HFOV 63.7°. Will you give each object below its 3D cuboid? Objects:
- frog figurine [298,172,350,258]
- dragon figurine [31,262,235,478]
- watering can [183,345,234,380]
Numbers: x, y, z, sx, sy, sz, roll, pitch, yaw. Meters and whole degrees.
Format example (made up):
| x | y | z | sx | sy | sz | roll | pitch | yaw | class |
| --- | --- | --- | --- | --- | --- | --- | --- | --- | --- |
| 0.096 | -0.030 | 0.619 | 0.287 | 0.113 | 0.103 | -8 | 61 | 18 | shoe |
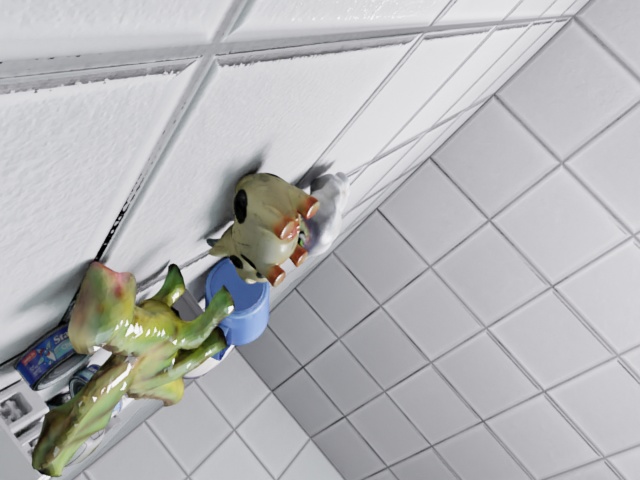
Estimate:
| x | y | z | sx | sy | sz | roll | pitch | yaw | class |
| --- | --- | --- | --- | --- | --- | --- | --- | --- | --- |
| 0.003 | -0.043 | 0.864 | 0.161 | 0.124 | 0.134 | -21 | 142 | -42 | frog figurine |
| -0.228 | 0.164 | 0.601 | 0.247 | 0.123 | 0.401 | -39 | 156 | -47 | dragon figurine |
| -0.326 | 0.308 | 1.379 | 0.353 | 0.104 | 0.220 | -37 | 173 | -49 | watering can |
